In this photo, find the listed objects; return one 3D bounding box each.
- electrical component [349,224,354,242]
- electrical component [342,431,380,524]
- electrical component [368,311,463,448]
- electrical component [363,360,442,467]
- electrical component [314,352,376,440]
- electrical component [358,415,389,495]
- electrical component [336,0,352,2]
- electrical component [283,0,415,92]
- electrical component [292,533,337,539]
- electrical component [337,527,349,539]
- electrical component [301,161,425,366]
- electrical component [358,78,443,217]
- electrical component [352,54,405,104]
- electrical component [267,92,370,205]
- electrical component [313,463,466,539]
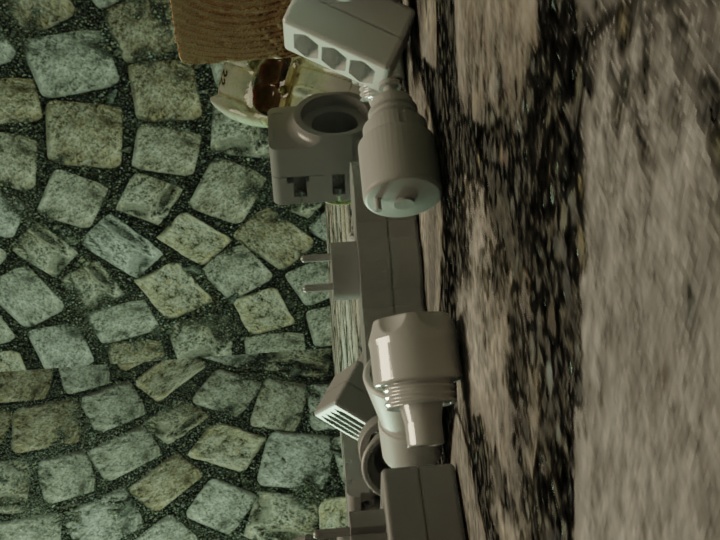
[{"bbox_3d":[0.012,-0.024,0.729,0.040,0.040,0.078,-102,8,-69],"label":"electrical component"},{"bbox_3d":[0.013,0.178,0.884,0.089,0.050,0.055,-97,4,-63],"label":"electrical component"},{"bbox_3d":[0.028,0.053,0.511,0.043,0.043,0.062,98,166,-76],"label":"electrical component"},{"bbox_3d":[0.027,0.080,0.598,0.044,0.044,0.065,-98,0,-55],"label":"electrical component"},{"bbox_3d":[0.009,0.087,0.831,0.075,0.047,0.083,-60,4,-18],"label":"electrical component"},{"bbox_3d":[0.022,0.119,0.699,0.055,0.045,0.045,-114,20,-83],"label":"electrical component"},{"bbox_3d":[-0.010,-0.192,0.569,0.053,0.059,0.095,89,-160,-59],"label":"electrical component"},{"bbox_3d":[0.001,-0.155,0.620,0.047,0.066,0.076,109,-174,-82],"label":"electrical component"},{"bbox_3d":[-0.012,0.303,0.825,0.105,0.060,0.186,26,-136,-53],"label":"electrical component"},{"bbox_3d":[0.017,0.219,0.761,0.061,0.062,0.096,-98,5,-56],"label":"electrical component"},{"bbox_3d":[0.000,0.000,0.675,0.052,0.074,0.138,106,159,-82],"label":"electrical component"},{"bbox_3d":[0.019,-0.063,0.550,0.040,0.040,0.078,92,174,-62],"label":"electrical component"},{"bbox_3d":[0.012,-0.120,0.677,0.035,0.035,0.061,168,96,-87],"label":"electrical component"},{"bbox_3d":[-0.017,-0.084,0.735,0.050,0.089,0.055,-98,5,-47],"label":"electrical component"},{"bbox_3d":[0.014,0.143,0.558,0.047,0.077,0.065,90,175,-50],"label":"electrical component"}]
